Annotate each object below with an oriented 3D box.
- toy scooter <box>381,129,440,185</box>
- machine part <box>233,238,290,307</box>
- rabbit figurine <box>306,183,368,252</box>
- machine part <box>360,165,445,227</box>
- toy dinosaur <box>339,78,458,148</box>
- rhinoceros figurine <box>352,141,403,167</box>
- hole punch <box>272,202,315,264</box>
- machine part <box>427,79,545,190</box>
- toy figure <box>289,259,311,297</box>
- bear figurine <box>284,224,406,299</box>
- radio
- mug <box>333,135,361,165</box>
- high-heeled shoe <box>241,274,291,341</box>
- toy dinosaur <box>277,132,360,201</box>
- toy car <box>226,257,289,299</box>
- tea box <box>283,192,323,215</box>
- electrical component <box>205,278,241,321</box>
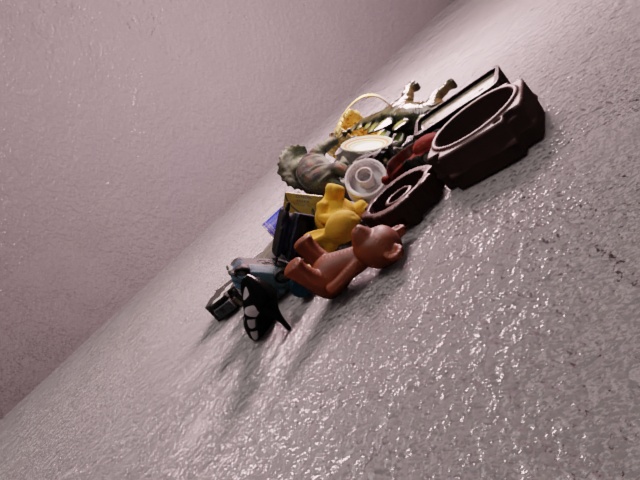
[{"bbox_3d":[0.204,-0.170,1.175,0.135,0.075,0.184,-39,10,-33],"label":"toy scooter"},{"bbox_3d":[-0.124,0.065,1.326,0.243,0.079,0.079,-52,18,-20],"label":"machine part"},{"bbox_3d":[0.033,-0.036,1.164,0.162,0.122,0.173,-46,16,2],"label":"rabbit figurine"},{"bbox_3d":[0.166,-0.077,1.073,0.179,0.056,0.179,-38,15,12],"label":"machine part"},{"bbox_3d":[0.230,-0.339,1.479,0.198,0.105,0.472,-50,27,-20],"label":"toy dinosaur"},{"bbox_3d":[0.162,-0.206,1.422,0.112,0.073,0.190,-36,12,-15],"label":"rhinoceros figurine"},{"bbox_3d":[-0.058,-0.011,1.226,0.116,0.092,0.142,-138,62,-82],"label":"hole punch"},{"bbox_3d":[0.307,-0.198,1.004,0.201,0.087,0.201,-29,20,36],"label":"machine part"},{"bbox_3d":[-0.031,0.072,1.145,0.064,0.057,0.154,-31,13,17],"label":"toy figure"},{"bbox_3d":[0.051,0.022,0.956,0.196,0.132,0.120,-39,19,34],"label":"bear figurine"},{"bbox_3d":[0.325,-0.288,1.225,0.229,0.073,0.131,-33,17,30],"label":"radio"},{"bbox_3d":[0.099,-0.227,1.548,0.109,0.107,0.081,-43,13,11],"label":"mug"},{"bbox_3d":[-0.144,0.128,1.095,0.086,0.145,0.249,-48,18,-25],"label":"high-heeled shoe"},{"bbox_3d":[0.004,-0.166,1.415,0.192,0.131,0.405,-29,31,-3],"label":"toy dinosaur"},{"bbox_3d":[-0.133,0.096,1.222,0.109,0.162,0.102,-146,59,-69],"label":"toy car"},{"bbox_3d":[-0.043,-0.072,1.372,0.169,0.098,0.068,111,166,-85],"label":"tea box"},{"bbox_3d":[-0.242,0.152,1.437,0.115,0.058,0.134,-38,16,20],"label":"electrical component"}]
